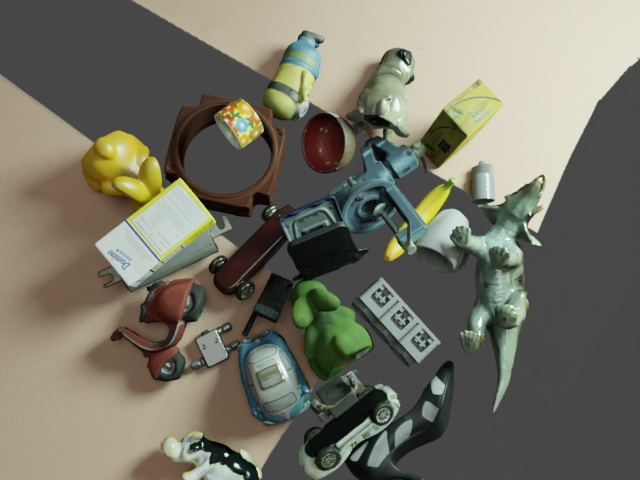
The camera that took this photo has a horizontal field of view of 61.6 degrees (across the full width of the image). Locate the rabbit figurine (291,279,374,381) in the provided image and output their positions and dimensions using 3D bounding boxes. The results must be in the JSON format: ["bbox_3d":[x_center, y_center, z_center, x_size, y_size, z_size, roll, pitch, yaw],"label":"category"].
[{"bbox_3d":[-0.002,0.140,0.929,0.121,0.159,0.170,-35,68,-1],"label":"rabbit figurine"}]

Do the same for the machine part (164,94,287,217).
[{"bbox_3d":[-0.172,-0.155,0.992,0.201,0.087,0.201,13,76,-2],"label":"machine part"}]

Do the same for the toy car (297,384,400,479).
[{"bbox_3d":[0.050,0.323,0.920,0.202,0.074,0.056,-36,115,-11],"label":"toy car"}]

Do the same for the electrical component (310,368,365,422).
[{"bbox_3d":[0.030,0.264,0.926,0.102,0.078,0.045,-32,118,-6],"label":"electrical component"}]

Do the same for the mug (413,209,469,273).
[{"bbox_3d":[0.242,0.003,1.005,0.109,0.081,0.107,36,69,-15],"label":"mug"}]

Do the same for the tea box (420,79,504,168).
[{"bbox_3d":[0.256,-0.211,0.999,0.098,0.169,0.068,-40,83,-9],"label":"tea box"}]

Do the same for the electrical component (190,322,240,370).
[{"bbox_3d":[-0.192,0.190,0.953,0.094,0.021,0.063,-28,82,-9],"label":"electrical component"}]

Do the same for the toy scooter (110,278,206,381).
[{"bbox_3d":[-0.282,0.144,0.930,0.135,0.075,0.184,17,82,0],"label":"toy scooter"}]

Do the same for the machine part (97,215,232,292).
[{"bbox_3d":[-0.271,0.023,0.952,0.243,0.079,0.079,-25,82,-10],"label":"machine part"}]

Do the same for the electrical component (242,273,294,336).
[{"bbox_3d":[-0.092,0.122,0.950,0.048,0.075,0.119,24,74,0],"label":"electrical component"}]

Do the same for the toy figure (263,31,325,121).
[{"bbox_3d":[-0.050,-0.315,1.039,0.089,0.082,0.180,14,82,7],"label":"toy figure"}]

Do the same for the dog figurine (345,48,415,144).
[{"bbox_3d":[0.131,-0.294,1.009,0.121,0.172,0.190,19,85,-12],"label":"dog figurine"}]

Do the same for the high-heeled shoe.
[{"bbox_3d":[0.144,0.314,0.952,0.145,0.086,0.249,10,56,28],"label":"high-heeled shoe"}]

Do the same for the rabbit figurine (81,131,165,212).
[{"bbox_3d":[-0.323,-0.106,0.949,0.122,0.162,0.173,-40,102,-23],"label":"rabbit figurine"}]

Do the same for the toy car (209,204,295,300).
[{"bbox_3d":[-0.111,0.020,0.979,0.089,0.053,0.202,37,76,24],"label":"toy car"}]

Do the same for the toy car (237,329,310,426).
[{"bbox_3d":[-0.079,0.234,0.915,0.109,0.103,0.161,-20,83,-10],"label":"toy car"}]

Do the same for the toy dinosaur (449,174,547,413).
[{"bbox_3d":[0.329,0.084,0.970,0.192,0.131,0.404,-4,97,-48],"label":"toy dinosaur"}]

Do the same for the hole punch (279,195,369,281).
[{"bbox_3d":[-0.002,-0.003,0.924,0.142,0.115,0.092,-24,48,0],"label":"hole punch"}]

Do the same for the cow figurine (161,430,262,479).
[{"bbox_3d":[-0.181,0.368,0.895,0.167,0.068,0.098,43,73,1],"label":"cow figurine"}]

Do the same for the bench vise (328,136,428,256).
[{"bbox_3d":[0.125,-0.073,0.964,0.224,0.128,0.241,-28,50,-3],"label":"bench vise"}]
